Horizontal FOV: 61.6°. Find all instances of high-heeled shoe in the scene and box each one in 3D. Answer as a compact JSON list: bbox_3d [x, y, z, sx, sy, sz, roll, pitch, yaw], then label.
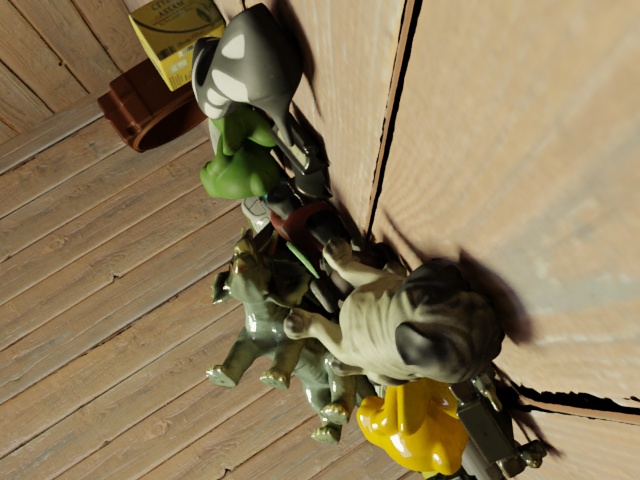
[{"bbox_3d":[-0.089,-0.182,0.501,0.249,0.086,0.145,47,166,37],"label":"high-heeled shoe"}]

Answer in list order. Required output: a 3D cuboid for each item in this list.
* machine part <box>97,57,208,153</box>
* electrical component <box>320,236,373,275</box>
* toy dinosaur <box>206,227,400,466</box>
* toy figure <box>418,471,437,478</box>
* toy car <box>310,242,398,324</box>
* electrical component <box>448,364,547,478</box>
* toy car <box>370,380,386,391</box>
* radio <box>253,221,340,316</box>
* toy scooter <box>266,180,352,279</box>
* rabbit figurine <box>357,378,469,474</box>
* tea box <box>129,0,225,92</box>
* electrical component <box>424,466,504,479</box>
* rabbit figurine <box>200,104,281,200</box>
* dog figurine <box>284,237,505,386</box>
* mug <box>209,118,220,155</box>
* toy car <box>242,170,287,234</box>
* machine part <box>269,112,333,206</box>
[{"bbox_3d":[-0.248,-0.232,0.889,0.087,0.201,0.201,56,173,-3],"label":"machine part"},{"bbox_3d":[0.031,0.023,0.620,0.094,0.063,0.021,73,-171,-64],"label":"electrical component"},{"bbox_3d":[-0.013,0.146,0.735,0.404,0.131,0.192,43,-134,-31],"label":"toy dinosaur"},{"bbox_3d":[0.205,0.363,0.827,0.180,0.089,0.082,57,151,39],"label":"toy figure"},{"bbox_3d":[0.045,0.063,0.612,0.053,0.089,0.202,54,174,24],"label":"toy car"},{"bbox_3d":[0.152,0.152,0.459,0.102,0.045,0.078,59,-158,7],"label":"electrical component"},{"bbox_3d":[0.133,0.219,0.747,0.201,0.073,0.056,59,-143,-11],"label":"toy car"},{"bbox_3d":[-0.018,0.071,0.857,0.229,0.073,0.131,43,-170,-17],"label":"radio"},{"bbox_3d":[-0.001,-0.002,0.727,0.135,0.075,0.184,57,171,-35],"label":"toy scooter"},{"bbox_3d":[0.099,0.164,0.599,0.162,0.122,0.173,-125,22,-81],"label":"rabbit figurine"},{"bbox_3d":[-0.182,-0.264,0.710,0.068,0.098,0.170,58,172,-10],"label":"tea box"},{"bbox_3d":[0.200,0.370,0.734,0.115,0.134,0.058,57,-151,7],"label":"electrical component"},{"bbox_3d":[-0.130,-0.150,0.811,0.159,0.121,0.170,-146,39,-66],"label":"rabbit figurine"},{"bbox_3d":[0.085,0.082,0.435,0.172,0.121,0.191,23,175,-33],"label":"dog figurine"},{"bbox_3d":[-0.167,-0.200,1.030,0.109,0.081,0.107,54,-168,-65],"label":"mug"},{"bbox_3d":[-0.082,-0.054,0.947,0.162,0.103,0.109,54,174,42],"label":"toy car"},{"bbox_3d":[-0.020,-0.088,0.609,0.084,0.039,0.138,46,167,24],"label":"machine part"}]
